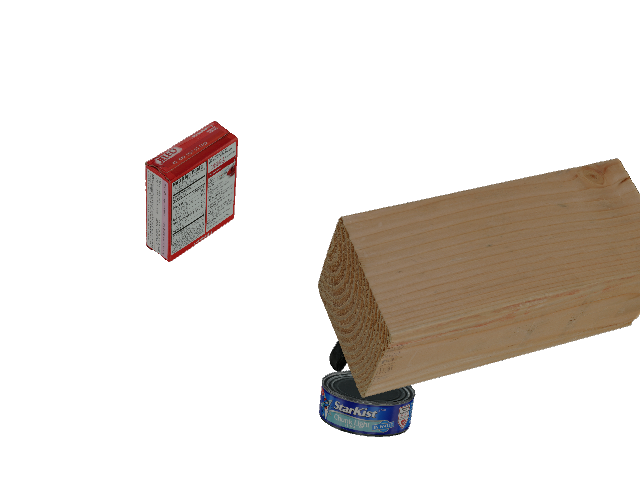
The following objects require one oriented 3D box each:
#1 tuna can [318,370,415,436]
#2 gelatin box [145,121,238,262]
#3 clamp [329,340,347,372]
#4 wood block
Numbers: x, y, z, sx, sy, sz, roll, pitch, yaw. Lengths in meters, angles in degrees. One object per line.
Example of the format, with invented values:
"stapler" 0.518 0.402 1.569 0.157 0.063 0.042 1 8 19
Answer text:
"tuna can" 0.042 0.148 0.972 0.086 0.034 0.086 7 11 -1
"gelatin box" -0.099 -0.038 0.817 0.030 0.089 0.073 33 50 24
"clamp" 0.077 0.079 1.189 0.120 0.171 0.039 7 -42 1
"wood block" 0.114 0.023 0.707 0.205 0.091 0.090 -12 -30 -19
